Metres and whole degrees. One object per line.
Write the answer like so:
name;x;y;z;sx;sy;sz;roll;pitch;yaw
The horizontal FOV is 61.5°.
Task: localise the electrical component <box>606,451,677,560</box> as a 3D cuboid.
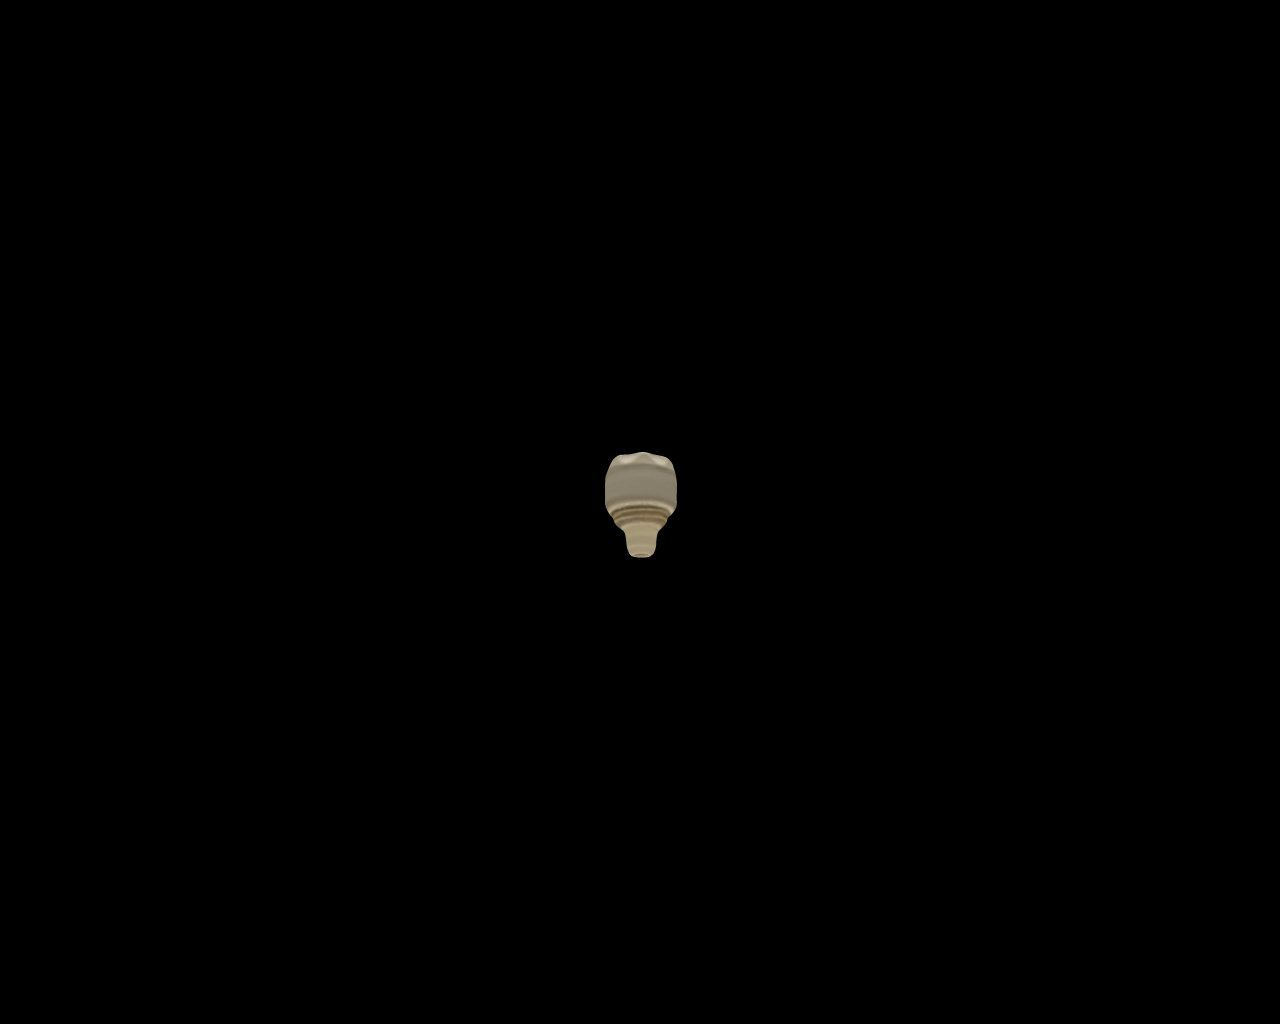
electrical component;0.001;-0.003;0.650;0.043;0.062;0.043;0;-16;0
